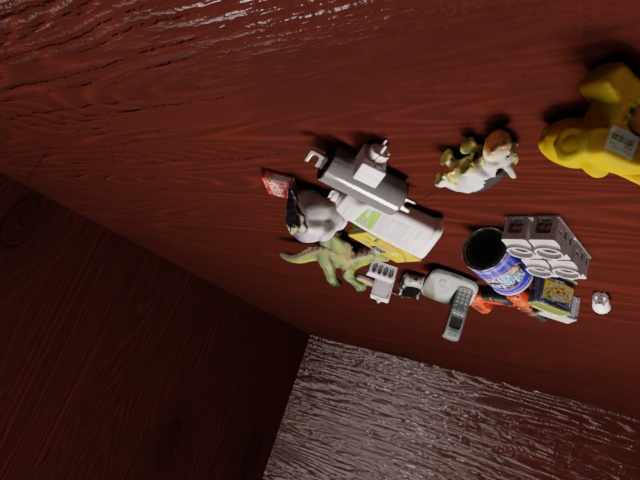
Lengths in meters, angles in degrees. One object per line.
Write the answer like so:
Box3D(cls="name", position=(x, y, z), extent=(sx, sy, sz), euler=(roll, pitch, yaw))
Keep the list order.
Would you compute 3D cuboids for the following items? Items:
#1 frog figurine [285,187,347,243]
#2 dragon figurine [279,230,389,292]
Box3D(cls="frog figurine", position=(0.004, -0.061, 1.210), extent=(0.160, 0.140, 0.120), euler=(-5, 135, -29))
Box3D(cls="dragon figurine", position=(0.029, 0.025, 1.519), extent=(0.411, 0.125, 0.237), euler=(10, 143, 23))
